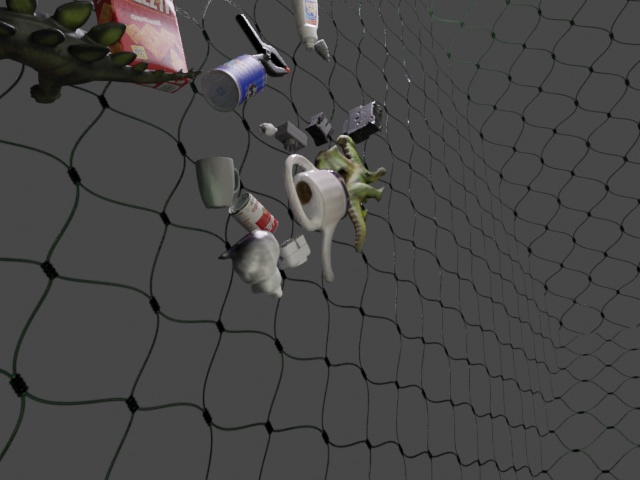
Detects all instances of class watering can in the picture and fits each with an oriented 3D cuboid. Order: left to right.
[{"bbox_3d":[0.004,-0.070,1.388,0.226,0.103,0.348,-20,89,-56],"label":"watering can"}]

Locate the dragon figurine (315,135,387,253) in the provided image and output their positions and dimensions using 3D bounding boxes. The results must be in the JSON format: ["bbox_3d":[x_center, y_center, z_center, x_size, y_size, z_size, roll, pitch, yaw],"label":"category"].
[{"bbox_3d":[0.075,-0.174,1.574,0.241,0.120,0.420,33,45,-19],"label":"dragon figurine"}]

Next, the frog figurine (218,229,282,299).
[{"bbox_3d":[-0.126,0.061,1.140,0.159,0.121,0.139,52,18,-7],"label":"frog figurine"}]
